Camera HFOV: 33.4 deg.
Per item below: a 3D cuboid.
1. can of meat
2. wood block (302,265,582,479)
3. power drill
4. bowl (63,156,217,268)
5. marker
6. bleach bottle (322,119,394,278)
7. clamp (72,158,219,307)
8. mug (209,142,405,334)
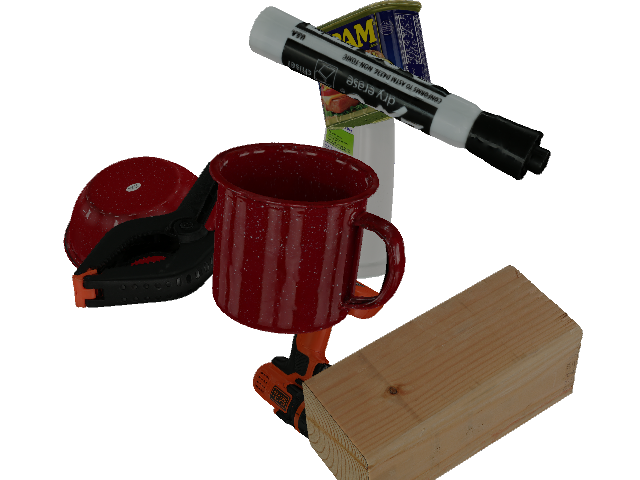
[{"bbox_3d":[0.041,-0.143,0.884,0.057,0.084,0.102,-8,-3,-45],"label":"can of meat"},{"bbox_3d":[0.097,0.117,0.852,0.205,0.090,0.091,-27,49,-20],"label":"wood block"},{"bbox_3d":[0.007,0.136,1.241,0.057,0.188,0.185,15,11,-44],"label":"power drill"},{"bbox_3d":[-0.176,-0.032,1.035,0.162,0.055,0.162,-5,41,4],"label":"bowl"},{"bbox_3d":[0.028,-0.054,0.394,0.121,0.020,0.020,28,8,16],"label":"marker"},{"bbox_3d":[0.043,-0.093,1.153,0.067,0.251,0.103,-7,24,-34],"label":"bleach bottle"},{"bbox_3d":[-0.107,-0.004,0.849,0.209,0.036,0.165,-21,39,-29],"label":"clamp"},{"bbox_3d":[-0.007,0.002,0.590,0.117,0.081,0.093,17,26,23],"label":"mug"}]
